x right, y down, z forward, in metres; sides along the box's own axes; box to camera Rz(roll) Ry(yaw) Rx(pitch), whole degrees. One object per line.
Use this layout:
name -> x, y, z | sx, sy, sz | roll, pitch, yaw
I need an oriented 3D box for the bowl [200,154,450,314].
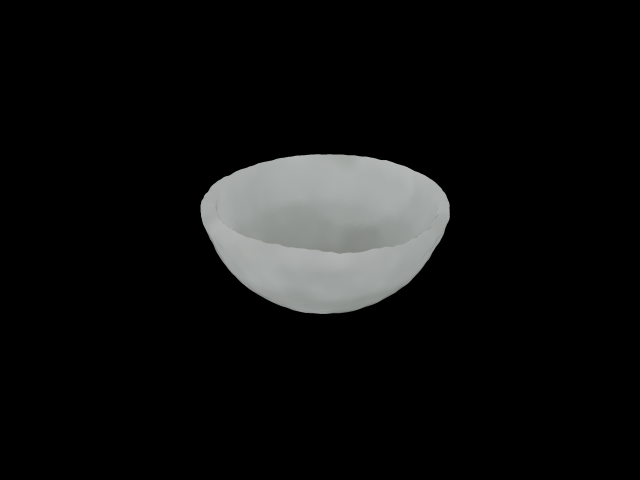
bowl -> 0.004, 0.001, 0.400 | 0.167, 0.075, 0.167 | 0, 29, 0
